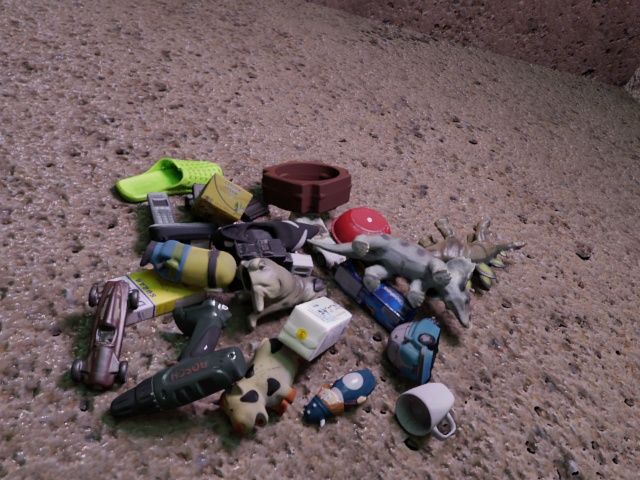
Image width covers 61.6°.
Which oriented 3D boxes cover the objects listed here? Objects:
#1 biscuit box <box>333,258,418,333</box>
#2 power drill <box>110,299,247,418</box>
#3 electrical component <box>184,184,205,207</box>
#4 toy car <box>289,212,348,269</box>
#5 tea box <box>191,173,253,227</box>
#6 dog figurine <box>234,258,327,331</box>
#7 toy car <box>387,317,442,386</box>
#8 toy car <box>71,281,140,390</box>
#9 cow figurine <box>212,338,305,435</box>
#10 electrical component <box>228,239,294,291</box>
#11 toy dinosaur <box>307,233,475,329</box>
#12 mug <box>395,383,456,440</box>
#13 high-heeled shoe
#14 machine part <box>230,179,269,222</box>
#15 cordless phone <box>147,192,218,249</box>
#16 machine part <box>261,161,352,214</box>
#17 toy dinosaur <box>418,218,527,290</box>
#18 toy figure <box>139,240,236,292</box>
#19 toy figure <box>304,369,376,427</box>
[{"bbox_3d":[0.124,0.124,1.226,0.203,0.059,0.063,42,43,24],"label":"biscuit box"},{"bbox_3d":[-0.239,0.201,0.938,0.232,0.085,0.207,-16,26,8],"label":"power drill"},{"bbox_3d":[-0.280,-0.102,1.316,0.102,0.045,0.078,5,74,-23],"label":"electrical component"},{"bbox_3d":[-0.003,-0.004,1.323,0.073,0.056,0.202,-17,51,-36],"label":"toy car"},{"bbox_3d":[-0.226,-0.084,1.215,0.098,0.170,0.068,31,73,-17],"label":"tea box"},{"bbox_3d":[-0.068,0.087,1.109,0.190,0.172,0.121,-14,60,-25],"label":"dog figurine"},{"bbox_3d":[0.193,0.219,1.118,0.103,0.109,0.162,11,27,16],"label":"toy car"},{"bbox_3d":[-0.374,0.161,0.946,0.089,0.053,0.202,6,61,-10],"label":"toy car"},{"bbox_3d":[-0.106,0.256,0.960,0.127,0.085,0.195,26,41,-3],"label":"cow figurine"},{"bbox_3d":[-0.128,0.054,1.158,0.134,0.114,0.058,-1,46,-22],"label":"electrical component"},{"bbox_3d":[0.185,0.050,1.213,0.405,0.131,0.192,28,19,12],"label":"toy dinosaur"},{"bbox_3d":[0.216,0.322,1.024,0.107,0.080,0.110,-13,45,-45],"label":"mug"},{"bbox_3d":[-0.116,-0.019,1.195,0.249,0.145,0.086,-17,71,-12],"label":"high-heeled shoe"},{"bbox_3d":[-0.201,-0.100,1.366,0.139,0.039,0.084,40,49,20],"label":"machine part"},{"bbox_3d":[-0.320,-0.049,1.224,0.146,0.088,0.184,-3,41,-26],"label":"cordless phone"},{"bbox_3d":[-0.036,-0.139,1.395,0.202,0.087,0.201,17,27,34],"label":"machine part"},{"bbox_3d":[0.342,0.044,1.380,0.471,0.105,0.199,-6,49,-18],"label":"toy dinosaur"},{"bbox_3d":[-0.256,0.048,1.058,0.180,0.089,0.082,21,48,-9],"label":"toy figure"},{"bbox_3d":[0.035,0.290,1.005,0.154,0.057,0.064,-18,14,-35],"label":"toy figure"}]
